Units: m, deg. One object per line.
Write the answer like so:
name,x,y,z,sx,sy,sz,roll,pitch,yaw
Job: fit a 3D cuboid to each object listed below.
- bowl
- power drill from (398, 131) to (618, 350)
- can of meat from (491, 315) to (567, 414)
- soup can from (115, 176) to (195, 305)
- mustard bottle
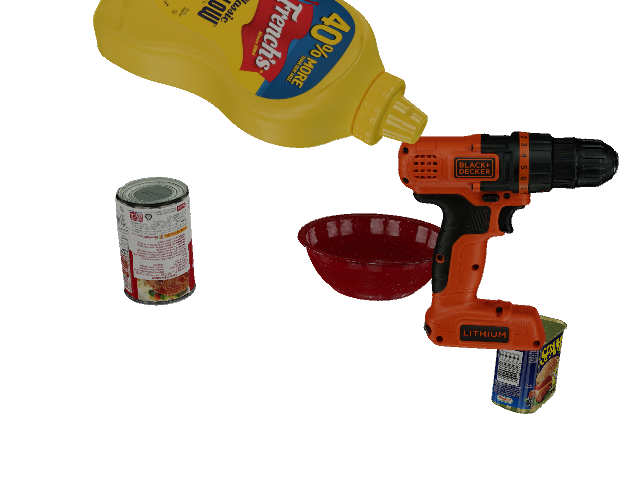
bowl,0.057,0.021,1.103,0.162,0.055,0.162,2,18,-1
power drill,0.160,-0.001,0.924,0.184,0.188,0.057,2,13,11
can of meat,0.231,0.136,1.186,0.058,0.084,0.101,12,16,29
soup can,-0.153,0.000,0.994,0.068,0.102,0.068,-1,25,0
mustard bottle,-0.027,-0.106,0.608,0.192,0.096,0.058,29,-26,11
